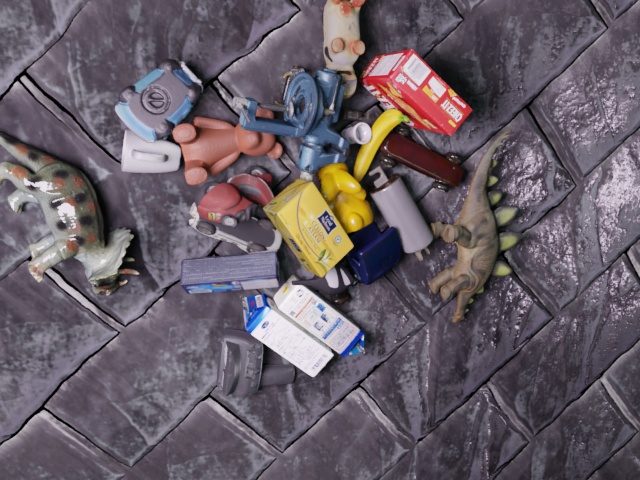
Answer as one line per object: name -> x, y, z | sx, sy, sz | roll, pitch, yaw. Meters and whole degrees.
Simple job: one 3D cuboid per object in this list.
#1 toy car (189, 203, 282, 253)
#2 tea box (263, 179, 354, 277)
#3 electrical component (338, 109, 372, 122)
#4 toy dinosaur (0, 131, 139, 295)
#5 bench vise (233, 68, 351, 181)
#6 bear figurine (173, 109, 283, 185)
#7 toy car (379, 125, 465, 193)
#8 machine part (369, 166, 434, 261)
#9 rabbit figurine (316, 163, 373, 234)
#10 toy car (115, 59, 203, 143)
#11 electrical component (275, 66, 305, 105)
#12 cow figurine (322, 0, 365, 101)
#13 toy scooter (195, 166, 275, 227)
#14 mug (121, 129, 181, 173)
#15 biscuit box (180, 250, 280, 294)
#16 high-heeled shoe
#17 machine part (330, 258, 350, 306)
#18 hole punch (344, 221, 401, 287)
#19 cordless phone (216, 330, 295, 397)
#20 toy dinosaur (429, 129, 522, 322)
toy car -> -0.175, -0.026, 1.123 | 0.201, 0.056, 0.073 | 24, 70, -16
tea box -> -0.021, -0.023, 1.044 | 0.098, 0.068, 0.169 | -44, 119, -15
electrical component -> 0.056, -0.259, 1.116 | 0.063, 0.094, 0.021 | -9, 106, -50
toy dinosaur -> -0.486, -0.062, 1.023 | 0.192, 0.131, 0.404 | -23, 104, -19
bench vise -> -0.053, -0.218, 1.010 | 0.240, 0.129, 0.223 | 2, 124, -31
bear figurine -> -0.173, -0.188, 1.052 | 0.196, 0.132, 0.120 | -10, 108, -4
toy car -> 0.222, -0.175, 1.181 | 0.202, 0.053, 0.089 | 23, 87, -13
machine part -> 0.182, -0.058, 1.190 | 0.079, 0.079, 0.243 | -33, 108, -3
rabbit figurine -> 0.035, -0.097, 1.123 | 0.122, 0.162, 0.173 | -17, 90, 5
toy car -> -0.302, -0.260, 1.014 | 0.109, 0.103, 0.161 | 44, 79, -16
electrical component -> -0.048, -0.298, 1.091 | 0.078, 0.045, 0.102 | 18, 104, -16
cow figurine -> 0.039, -0.375, 1.064 | 0.085, 0.127, 0.194 | -2, 91, -13
toy scooter -> -0.145, -0.075, 1.057 | 0.184, 0.135, 0.075 | -32, 152, -36
mug -> -0.323, -0.166, 1.037 | 0.107, 0.110, 0.080 | 3, 97, -26
biscuit box -> -0.186, 0.068, 1.115 | 0.203, 0.059, 0.063 | -4, 63, 3
high-heeled shoe -> -0.002, -0.003, 1.151 | 0.145, 0.086, 0.248 | -5, 89, -19
machine part -> 0.030, 0.082, 1.214 | 0.084, 0.039, 0.138 | -25, 105, -14
hole punch -> 0.122, 0.032, 1.184 | 0.142, 0.092, 0.115 | -37, 113, -21
cordless phone -> -0.136, 0.278, 1.216 | 0.184, 0.089, 0.146 | 2, 103, -25
toy dinosaur -> 0.356, -0.013, 1.232 | 0.198, 0.105, 0.470 | -8, 115, -18
